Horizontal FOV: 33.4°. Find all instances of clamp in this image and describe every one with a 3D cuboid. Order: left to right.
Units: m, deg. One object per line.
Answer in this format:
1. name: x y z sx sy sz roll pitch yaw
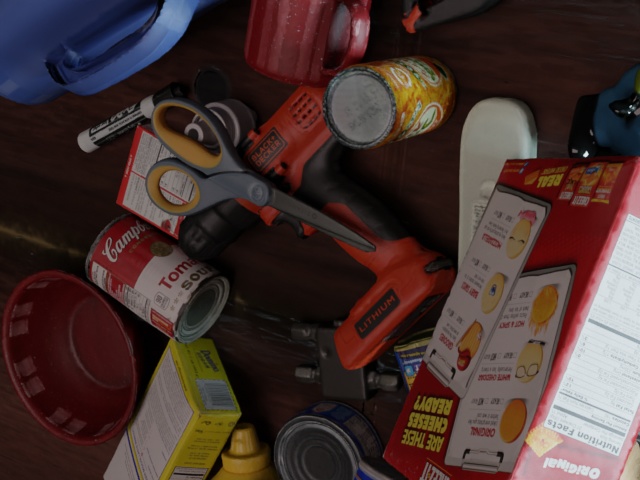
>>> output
1. clamp: 0.101 -0.213 0.691 0.172 0.039 0.120 -42 78 32

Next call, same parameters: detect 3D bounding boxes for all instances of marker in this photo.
1. marker: -0.157 -0.103 0.892 0.121 0.020 0.020 -22 90 34

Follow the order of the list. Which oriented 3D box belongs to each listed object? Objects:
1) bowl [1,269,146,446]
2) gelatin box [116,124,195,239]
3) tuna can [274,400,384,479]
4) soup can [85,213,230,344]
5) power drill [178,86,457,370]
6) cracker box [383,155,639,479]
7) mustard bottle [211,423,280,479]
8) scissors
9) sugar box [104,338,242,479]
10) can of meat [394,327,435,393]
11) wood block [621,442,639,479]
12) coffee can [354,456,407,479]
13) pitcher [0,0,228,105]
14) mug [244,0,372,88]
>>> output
1. bowl: -0.209 0.099 0.953 0.162 0.055 0.162 8 106 30
2. gelatin box: -0.118 -0.045 0.876 0.089 0.030 0.073 29 114 22
3. tuna can: 0.006 0.173 0.849 0.086 0.033 0.086 8 105 29
4. soup can: -0.134 0.032 0.882 0.102 0.068 0.069 32 117 21
5. power drill: -0.005 0.001 0.787 0.185 0.057 0.188 -46 74 25
6. cracker box: 0.130 0.060 0.625 0.072 0.164 0.214 23 87 -15
7. mustard bottle: -0.054 0.246 0.891 0.096 0.058 0.191 -1 101 23
8. scissors: -0.056 -0.024 0.774 0.202 0.016 0.096 42 119 16
9. sugar box: -0.129 0.177 0.908 0.176 0.048 0.093 -63 35 29
10. can of meat: 0.109 0.100 0.754 0.102 0.057 0.084 -18 90 34
11. wood block: 0.137 0.205 0.673 0.091 0.205 0.090 -6 99 32
12. coffee can: 0.050 0.242 0.769 0.103 0.102 0.140 22 87 26
13. pitcher: -0.169 -0.187 0.810 0.243 0.149 0.145 -24 100 37
14. mug: -0.002 -0.152 0.736 0.117 0.093 0.081 42 129 46
